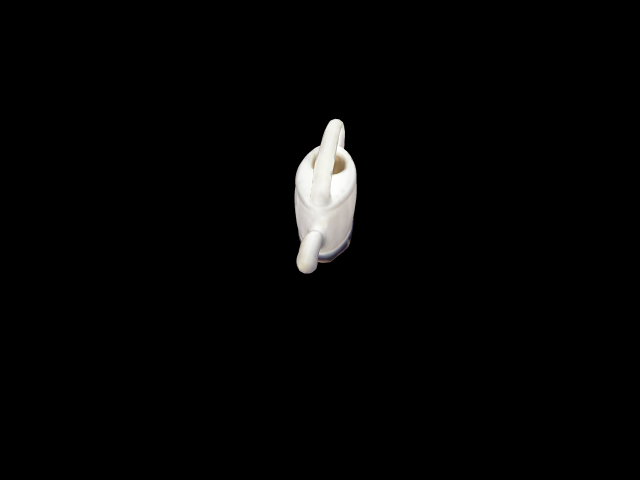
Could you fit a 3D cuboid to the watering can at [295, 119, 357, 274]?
[{"bbox_3d":[0.003,-0.043,0.850,0.104,0.356,0.219,7,-39,6],"label":"watering can"}]
